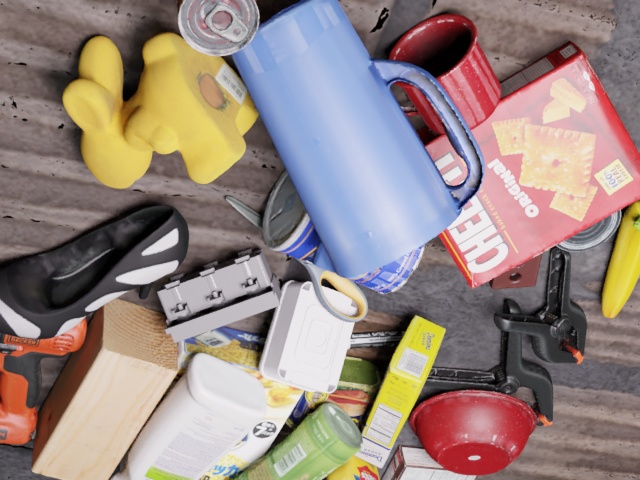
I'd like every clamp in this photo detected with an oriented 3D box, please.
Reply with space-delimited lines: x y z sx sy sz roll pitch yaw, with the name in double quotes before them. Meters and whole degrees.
"clamp" 0.233 0.166 1.326 0.209 0.036 0.165 34 116 -28
"clamp" 0.280 0.086 1.264 0.120 0.039 0.171 -49 135 1

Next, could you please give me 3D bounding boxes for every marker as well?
"marker" 0.078 0.118 1.272 0.121 0.020 0.020 -3 128 -9

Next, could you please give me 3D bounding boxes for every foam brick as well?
"foam brick" 0.214 0.010 1.192 0.053 0.051 0.078 -4 128 -7

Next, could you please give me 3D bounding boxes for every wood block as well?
"wood block" -0.245 0.175 1.209 0.090 0.091 0.206 21 122 -24

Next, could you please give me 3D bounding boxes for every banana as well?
"banana" 0.349 0.013 1.211 0.069 0.037 0.198 -50 154 -26

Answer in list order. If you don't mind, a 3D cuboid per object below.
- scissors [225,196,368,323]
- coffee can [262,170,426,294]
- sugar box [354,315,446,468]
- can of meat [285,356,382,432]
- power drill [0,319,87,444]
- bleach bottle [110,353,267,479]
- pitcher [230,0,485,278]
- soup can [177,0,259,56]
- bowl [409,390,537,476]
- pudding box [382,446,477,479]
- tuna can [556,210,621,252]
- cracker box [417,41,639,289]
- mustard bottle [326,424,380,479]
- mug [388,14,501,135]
"scissors" -0.008 0.001 1.157 0.096 0.016 0.201 -45 104 -26
"coffee can" 0.026 -0.014 1.104 0.140 0.103 0.103 23 120 -26
"sugar box" 0.093 0.181 1.253 0.048 0.093 0.176 23 135 10
"can of meat" 0.015 0.186 1.290 0.102 0.057 0.084 10 123 -18
"power drill" -0.367 0.140 1.179 0.184 0.057 0.188 12 125 -19
"bleach bottle" -0.170 0.237 1.205 0.102 0.068 0.251 28 120 -27
"pitcher" 0.029 -0.101 0.972 0.149 0.145 0.243 -33 101 -26
"soup can" -0.092 -0.213 0.926 0.068 0.102 0.068 -5 128 -7
"bowl" 0.194 0.253 1.346 0.162 0.055 0.162 3 141 2
"pudding box" 0.145 0.323 1.433 0.113 0.039 0.090 9 125 -20
"tuna can" 0.289 -0.029 1.187 0.086 0.034 0.086 -5 128 -7
"cracker box" 0.205 -0.073 1.082 0.214 0.072 0.164 -30 106 12
"mustard bottle" 0.043 0.302 1.298 0.058 0.191 0.096 -29 127 12
"mug" 0.112 -0.151 1.027 0.117 0.093 0.081 -19 135 22
